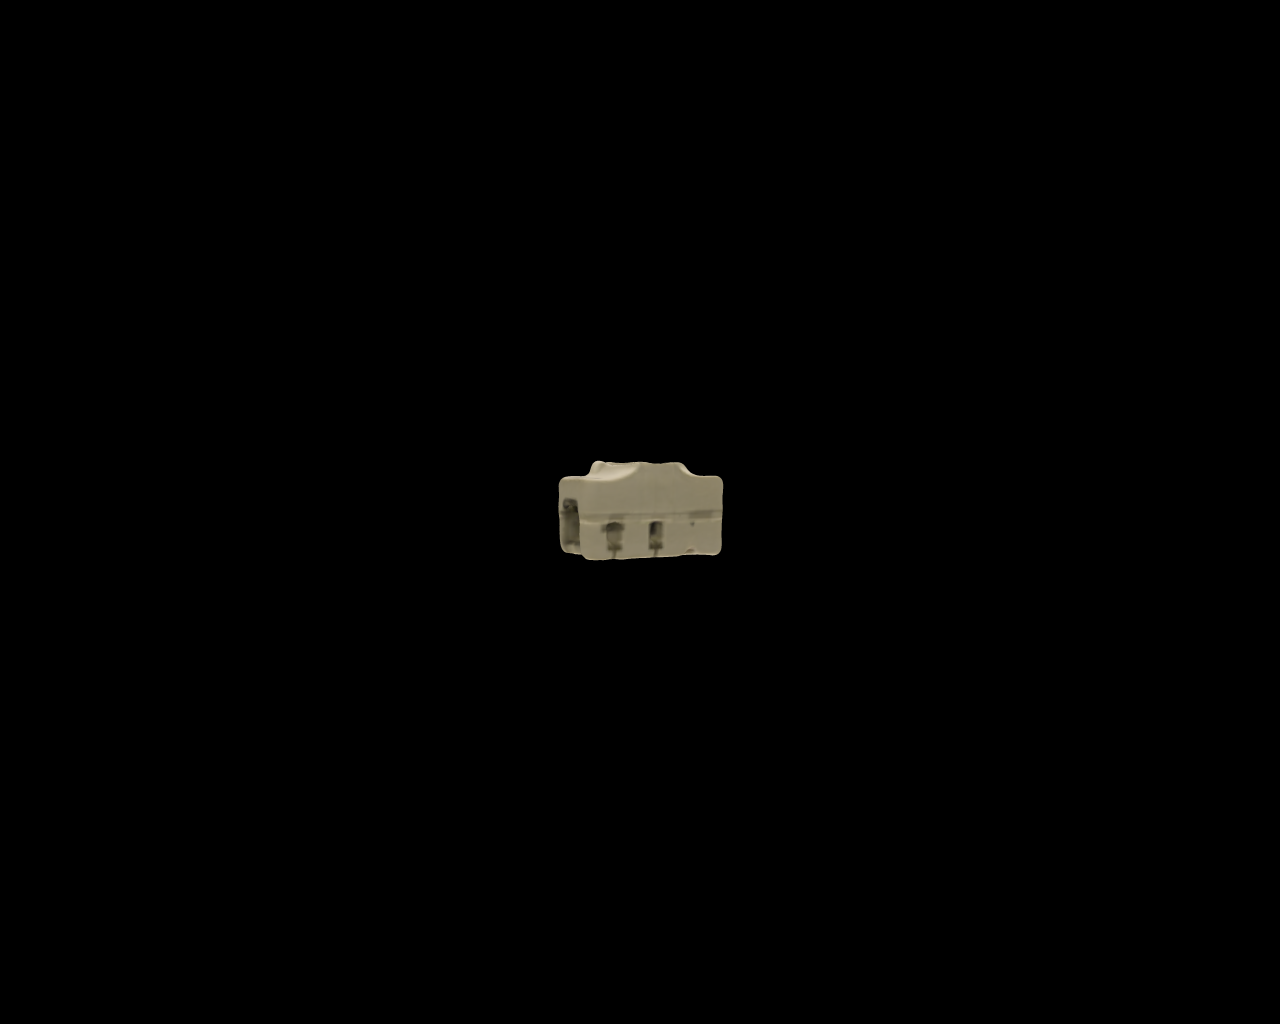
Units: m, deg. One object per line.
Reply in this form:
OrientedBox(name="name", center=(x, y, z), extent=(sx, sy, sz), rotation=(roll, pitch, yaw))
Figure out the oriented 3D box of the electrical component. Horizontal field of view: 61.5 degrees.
OrientedBox(name="electrical component", center=(0.001, -0.003, 0.650), extent=(0.089, 0.055, 0.050), rotation=(-2, 4, -23))
